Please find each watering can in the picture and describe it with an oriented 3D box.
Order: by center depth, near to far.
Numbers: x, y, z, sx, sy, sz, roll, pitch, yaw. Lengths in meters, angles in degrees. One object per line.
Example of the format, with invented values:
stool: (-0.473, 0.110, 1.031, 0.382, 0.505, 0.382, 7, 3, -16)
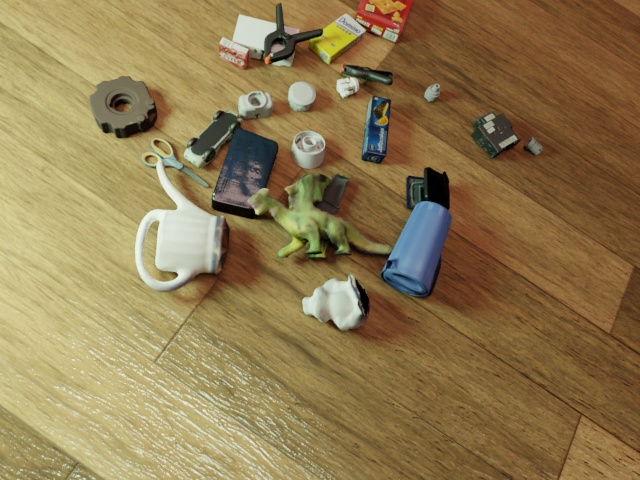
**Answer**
watering can: (-0.340, -0.037, 1.302, 0.224, 0.102, 0.353, 6, 69, -10)

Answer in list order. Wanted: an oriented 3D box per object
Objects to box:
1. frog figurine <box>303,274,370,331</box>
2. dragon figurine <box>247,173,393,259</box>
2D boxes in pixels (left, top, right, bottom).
frog figurine: (0.042, 0.169, 1.319, 0.158, 0.123, 0.138, -24, 83, 19)
dragon figurine: (0.004, -0.069, 1.369, 0.411, 0.120, 0.246, 0, 75, -25)
